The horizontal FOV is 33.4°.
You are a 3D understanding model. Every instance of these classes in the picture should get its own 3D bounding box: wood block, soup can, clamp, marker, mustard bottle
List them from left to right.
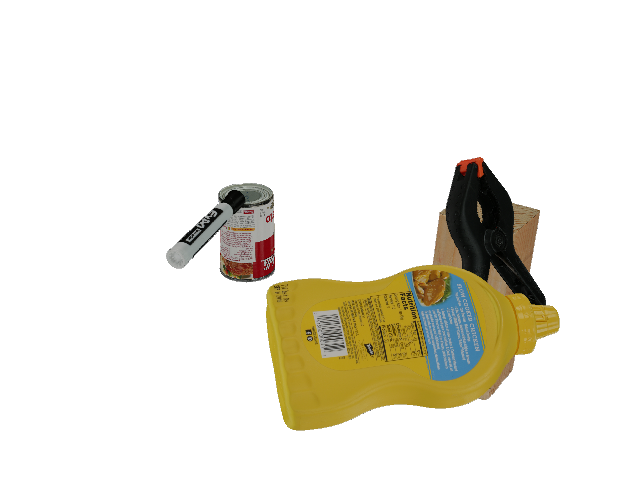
[{"bbox_3d":[-0.099,-0.013,0.948,0.020,0.020,0.121,0,28,27],"label":"marker"},{"bbox_3d":[-0.089,-0.011,1.283,0.068,0.102,0.068,0,26,0],"label":"soup can"},{"bbox_3d":[0.064,0.064,0.703,0.191,0.096,0.058,-7,-31,-8],"label":"mustard bottle"},{"bbox_3d":[0.179,0.062,1.213,0.090,0.206,0.090,17,26,25],"label":"wood block"},{"bbox_3d":[0.152,0.010,1.014,0.039,0.171,0.120,-14,9,46],"label":"clamp"}]
